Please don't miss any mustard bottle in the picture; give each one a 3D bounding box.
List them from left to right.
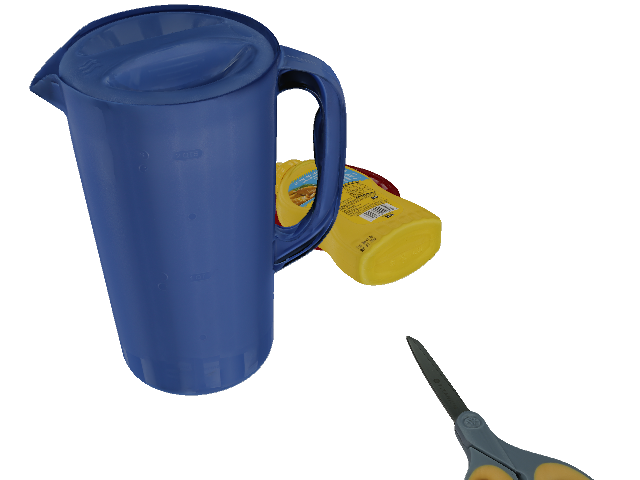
[{"bbox_3d":[0.015,-0.029,0.983,0.096,0.058,0.192,-25,40,-29],"label":"mustard bottle"}]

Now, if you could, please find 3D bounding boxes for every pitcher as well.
[{"bbox_3d":[-0.078,-0.020,0.693,0.149,0.243,0.144,27,45,33],"label":"pitcher"}]

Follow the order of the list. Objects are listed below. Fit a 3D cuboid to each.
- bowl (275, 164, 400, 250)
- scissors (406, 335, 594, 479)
[{"bbox_3d":[0.006,-0.033,1.196,0.162,0.055,0.162,4,27,-2],"label":"bowl"},{"bbox_3d":[0.113,0.121,0.654,0.096,0.016,0.202,1,33,-5],"label":"scissors"}]
